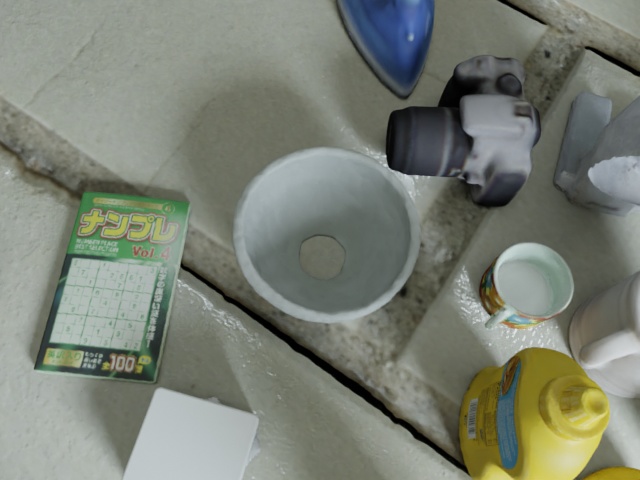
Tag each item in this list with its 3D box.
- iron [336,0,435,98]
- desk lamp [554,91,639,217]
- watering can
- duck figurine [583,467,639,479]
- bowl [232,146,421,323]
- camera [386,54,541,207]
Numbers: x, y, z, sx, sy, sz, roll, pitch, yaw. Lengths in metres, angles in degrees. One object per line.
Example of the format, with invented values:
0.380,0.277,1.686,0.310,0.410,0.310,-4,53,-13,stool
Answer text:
0.082,-0.302,0.623,0.118,0.141,0.258,-7,68,-6,iron
0.298,-0.101,0.515,0.118,0.213,0.203,18,68,5,desk lamp
0.296,0.059,0.460,0.173,0.194,0.101,-40,75,-17,watering can
0.241,0.225,0.447,0.105,0.086,0.077,-40,75,-17,duck figurine
0.005,0.002,0.531,0.167,0.075,0.167,1,68,-3,bowl
0.138,-0.117,0.573,0.137,0.101,0.143,2,68,-2,camera
